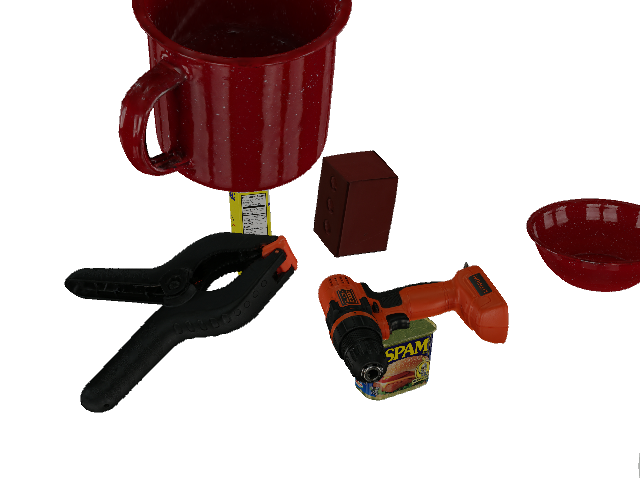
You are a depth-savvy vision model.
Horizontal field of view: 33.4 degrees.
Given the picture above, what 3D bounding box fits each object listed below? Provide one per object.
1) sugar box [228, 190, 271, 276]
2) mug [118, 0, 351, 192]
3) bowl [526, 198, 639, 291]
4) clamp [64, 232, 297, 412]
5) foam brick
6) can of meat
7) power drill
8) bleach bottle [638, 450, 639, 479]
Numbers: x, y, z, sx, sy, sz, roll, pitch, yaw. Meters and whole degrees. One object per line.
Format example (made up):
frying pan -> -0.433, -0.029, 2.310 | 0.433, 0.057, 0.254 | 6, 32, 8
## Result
sugar box -> -0.089, -0.036, 1.329 | 0.048, 0.176, 0.093 | -9, 24, -10
mug -> -0.042, -0.069, 0.474 | 0.093, 0.081, 0.117 | 31, 53, 22
bowl -> 0.304, 0.010, 1.161 | 0.162, 0.055, 0.162 | -2, 27, 1
clamp -> -0.098, 0.049, 0.729 | 0.171, 0.120, 0.039 | -18, -35, 11
foam brick -> 0.031, -0.033, 0.946 | 0.051, 0.078, 0.053 | -6, 32, -23
can of meat -> 0.093, 0.146, 1.346 | 0.101, 0.084, 0.058 | -12, 29, -29
power drill -> 0.100, 0.084, 1.136 | 0.187, 0.057, 0.184 | -5, 28, -10
bleach bottle -> 0.280, 0.091, 0.689 | 0.103, 0.068, 0.250 | 12, 24, 25
